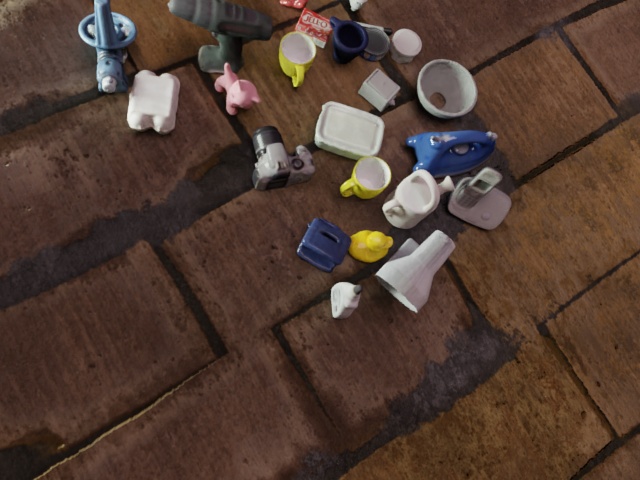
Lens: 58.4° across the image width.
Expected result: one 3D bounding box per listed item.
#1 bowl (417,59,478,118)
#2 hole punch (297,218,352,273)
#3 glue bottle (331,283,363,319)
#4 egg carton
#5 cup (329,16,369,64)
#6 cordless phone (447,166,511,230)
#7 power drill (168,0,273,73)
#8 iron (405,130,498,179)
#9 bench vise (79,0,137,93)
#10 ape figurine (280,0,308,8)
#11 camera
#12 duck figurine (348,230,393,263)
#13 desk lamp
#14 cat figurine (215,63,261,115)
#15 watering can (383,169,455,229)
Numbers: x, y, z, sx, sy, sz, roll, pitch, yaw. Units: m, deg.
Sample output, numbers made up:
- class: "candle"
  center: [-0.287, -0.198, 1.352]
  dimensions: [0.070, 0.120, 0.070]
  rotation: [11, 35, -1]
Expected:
- class: "bowl"
  center: [0.322, -0.384, 1.504]
  dimensions: [0.168, 0.074, 0.167]
  rotation: [4, 73, -13]
- class: "hole punch"
  center: [0.012, 0.005, 1.304]
  dimensions: [0.109, 0.091, 0.101]
  rotation: [30, 69, -4]
- class: "glue bottle"
  center: [0.063, 0.122, 1.239]
  dimensions: [0.037, 0.173, 0.078]
  rotation: [2, 74, -13]
- class: "egg carton"
  center: [-0.379, -0.316, 1.309]
  dimensions: [0.107, 0.069, 0.150]
  rotation: [5, 73, -13]
- class: "cup"
  center: [0.059, -0.504, 1.461]
  dimensions: [0.118, 0.095, 0.092]
  rotation: [46, 69, 2]
- class: "cordless phone"
  center: [0.407, -0.106, 1.386]
  dimensions: [0.148, 0.185, 0.094]
  rotation: [22, 70, -7]
- class: "power drill"
  center: [-0.230, -0.471, 1.317]
  dimensions: [0.230, 0.208, 0.075]
  rotation: [-1, 74, -14]
- class: "iron"
  center: [0.354, -0.238, 1.434]
  dimensions: [0.259, 0.141, 0.118]
  rotation: [-9, 77, -16]
- class: "bench vise"
  center: [-0.450, -0.436, 1.246]
  dimensions: [0.122, 0.219, 0.207]
  rotation: [-21, 80, -18]
- class: "ape figurine"
  center: [-0.058, -0.644, 1.473]
  dimensions: [0.076, 0.092, 0.078]
  rotation: [-38, 86, -21]
- class: "camera"
  center: [-0.093, -0.200, 1.331]
  dimensions: [0.143, 0.100, 0.137]
  rotation: [-13, 78, -17]
- class: "duck figurine"
  center: [0.120, 0.007, 1.333]
  dimensions: [0.105, 0.086, 0.077]
  rotation: [2, 74, -13]
- class: "desk lamp"
  center: [0.205, 0.065, 1.270]
  dimensions: [0.118, 0.213, 0.203]
  rotation: [43, 69, 1]
- class: "cat figurine"
  center: [-0.192, -0.355, 1.342]
  dimensions: [0.067, 0.117, 0.128]
  rotation: [-27, 82, -19]
- class: "watering can"
  center: [0.231, -0.105, 1.336]
  dimensions: [0.173, 0.194, 0.101]
  rotation: [-42, 87, -21]
